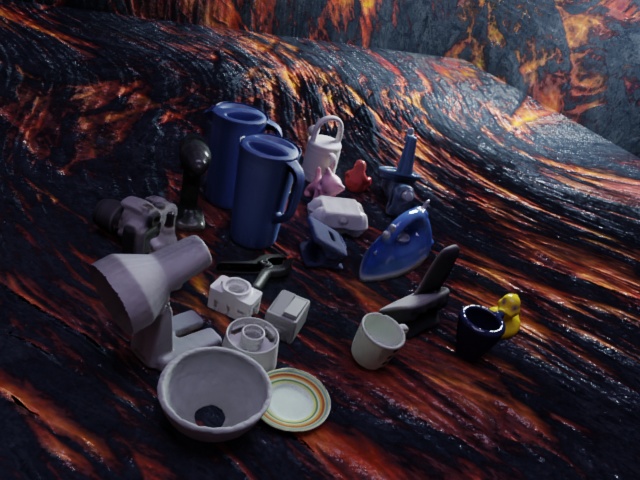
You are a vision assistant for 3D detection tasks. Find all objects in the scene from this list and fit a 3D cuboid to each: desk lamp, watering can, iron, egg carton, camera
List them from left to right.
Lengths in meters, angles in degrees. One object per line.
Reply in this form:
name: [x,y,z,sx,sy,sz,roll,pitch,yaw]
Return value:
camera: [-0.392,-0.051,1.202,0.136,0.101,0.143,22,32,12]
desk lamp: [-0.254,0.098,0.910,0.117,0.213,0.204,36,37,31]
watering can: [0.006,-0.268,1.635,0.101,0.194,0.172,-19,44,-43]
egg carton: [0.044,-0.058,1.434,0.150,0.069,0.107,5,32,-16]
iron: [0.182,-0.004,1.336,0.118,0.141,0.259,30,34,24]

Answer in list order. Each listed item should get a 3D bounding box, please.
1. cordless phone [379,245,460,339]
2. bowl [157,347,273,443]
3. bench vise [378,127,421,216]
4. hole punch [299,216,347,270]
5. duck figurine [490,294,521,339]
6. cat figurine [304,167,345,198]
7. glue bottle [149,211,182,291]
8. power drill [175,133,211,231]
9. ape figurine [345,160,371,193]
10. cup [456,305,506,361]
cordless phone: [0.206,0.092,1.149,0.094,0.185,0.148,36,37,31]
bowl: [-0.158,0.242,0.855,0.167,0.075,0.167,11,31,-7]
bench vise: [0.241,-0.184,1.578,0.122,0.220,0.207,-1,35,-25]
hole punch: [0.012,0.005,1.298,0.101,0.091,0.108,4,32,-17]
duck figurine: [0.404,0.153,1.234,0.077,0.086,0.105,30,34,24]
cat figurine: [0.014,-0.145,1.514,0.067,0.118,0.127,-2,35,-26]
glue bottle: [-0.285,0.022,1.059,0.078,0.173,0.037,-12,40,-37]
power drill: [-0.283,-0.130,1.272,0.076,0.208,0.229,3,33,-19]
ape figurine: [0.111,-0.188,1.652,0.077,0.092,0.076,27,33,20]
cup: [0.314,0.187,1.132,0.118,0.095,0.091,-14,41,-39]
